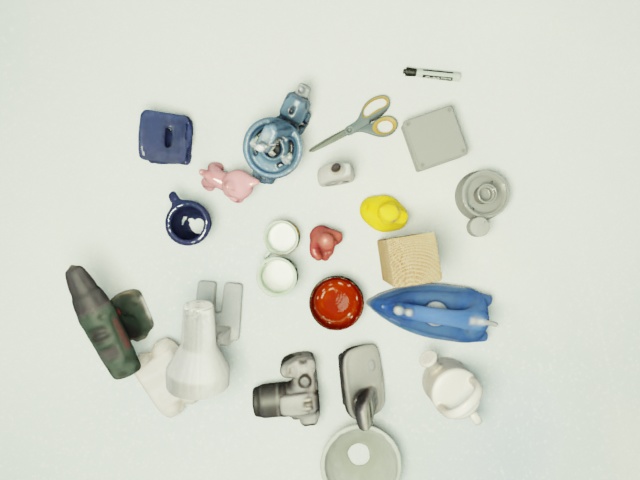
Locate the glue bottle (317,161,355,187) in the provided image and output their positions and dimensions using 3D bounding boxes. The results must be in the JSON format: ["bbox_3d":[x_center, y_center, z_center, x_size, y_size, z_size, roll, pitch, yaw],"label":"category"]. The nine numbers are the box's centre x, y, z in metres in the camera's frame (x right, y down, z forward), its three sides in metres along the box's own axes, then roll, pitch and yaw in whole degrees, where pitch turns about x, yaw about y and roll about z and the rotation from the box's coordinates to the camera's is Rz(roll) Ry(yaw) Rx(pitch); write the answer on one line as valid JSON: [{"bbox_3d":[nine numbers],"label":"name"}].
[{"bbox_3d":[0.032,-0.136,1.143,0.078,0.173,0.037,-8,89,1],"label":"glue bottle"}]

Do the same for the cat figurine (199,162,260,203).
[{"bbox_3d":[-0.187,-0.119,1.171,0.128,0.117,0.067,21,90,1],"label":"cat figurine"}]

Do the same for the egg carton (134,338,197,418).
[{"bbox_3d":[-0.315,0.286,1.192,0.107,0.069,0.150,-35,89,0],"label":"egg carton"}]

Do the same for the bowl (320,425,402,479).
[{"bbox_3d":[0.083,0.456,1.186,0.167,0.074,0.167,0,89,0],"label":"bowl"}]

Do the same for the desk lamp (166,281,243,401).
[{"bbox_3d":[-0.225,0.189,1.121,0.118,0.213,0.203,3,89,1],"label":"desk lamp"}]

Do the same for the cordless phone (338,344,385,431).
[{"bbox_3d":[0.086,0.290,1.133,0.094,0.185,0.148,-10,89,1],"label":"cordless phone"}]

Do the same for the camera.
[{"bbox_3d":[-0.070,0.312,1.175,0.137,0.101,0.143,-6,89,0],"label":"camera"}]

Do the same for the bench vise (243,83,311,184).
[{"bbox_3d":[-0.089,-0.219,1.121,0.121,0.219,0.207,9,89,1],"label":"bench vise"}]

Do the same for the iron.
[{"bbox_3d":[0.226,0.149,1.155,0.258,0.141,0.119,6,89,0],"label":"iron"}]

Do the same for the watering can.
[{"bbox_3d":[0.259,0.295,1.127,0.173,0.194,0.101,29,90,1],"label":"watering can"}]

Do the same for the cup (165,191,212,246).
[{"bbox_3d":[-0.270,-0.045,1.182,0.091,0.095,0.118,-31,89,0],"label":"cup"}]

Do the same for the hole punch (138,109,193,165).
[{"bbox_3d":[-0.317,-0.212,1.186,0.101,0.091,0.109,3,89,1],"label":"hole punch"}]

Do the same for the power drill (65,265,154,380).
[{"bbox_3d":[-0.406,0.153,1.125,0.075,0.208,0.230,-24,89,0],"label":"power drill"}]

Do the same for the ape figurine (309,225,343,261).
[{"bbox_3d":[0.011,0.004,1.182,0.078,0.092,0.076,-22,89,0],"label":"ape figurine"}]

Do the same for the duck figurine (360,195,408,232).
[{"bbox_3d":[0.134,-0.056,1.185,0.104,0.086,0.077,18,90,1],"label":"duck figurine"}]
